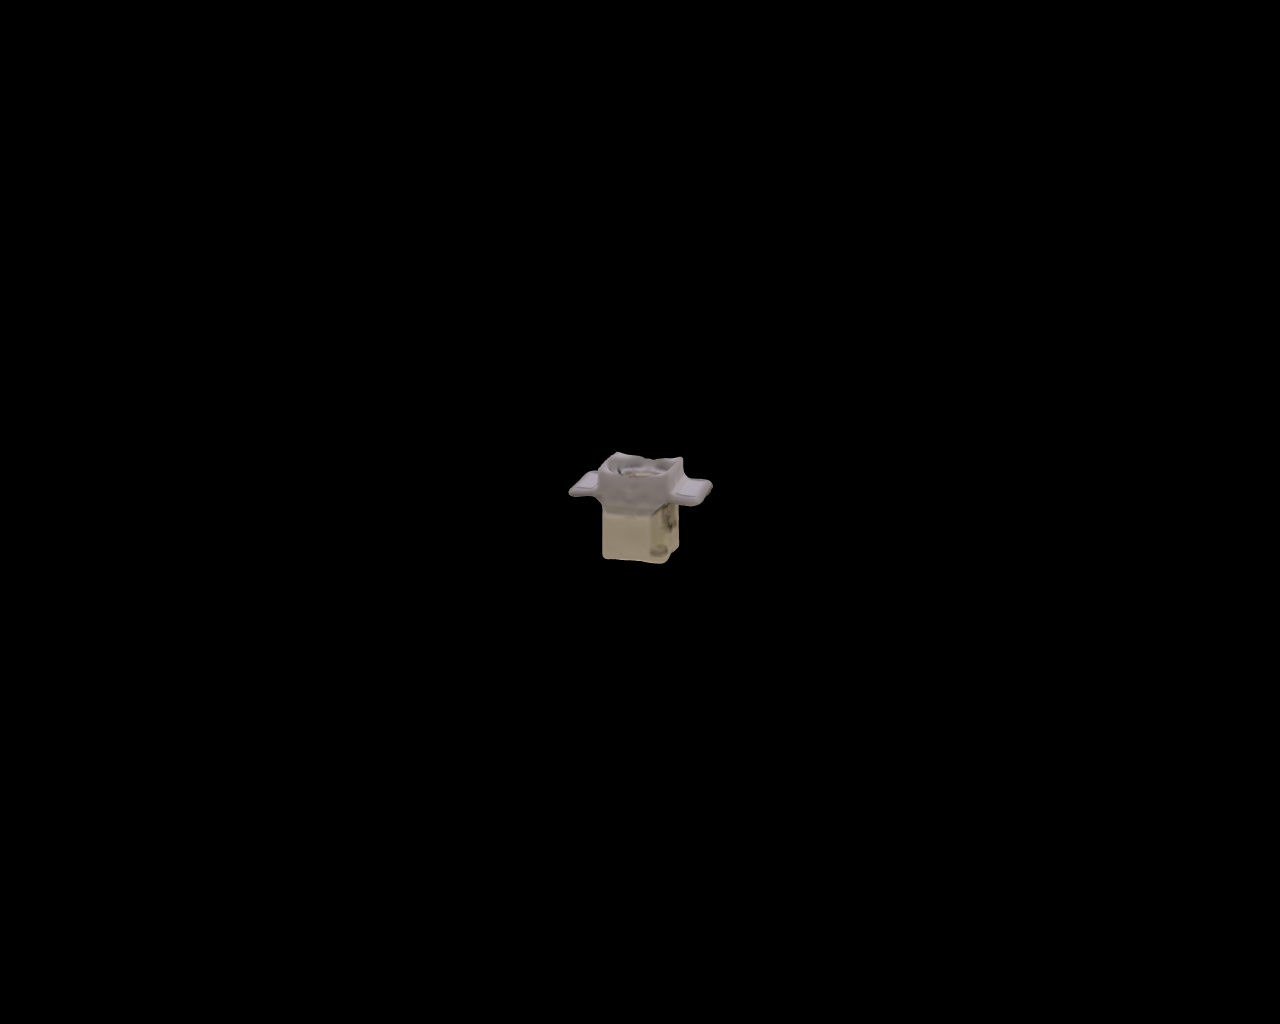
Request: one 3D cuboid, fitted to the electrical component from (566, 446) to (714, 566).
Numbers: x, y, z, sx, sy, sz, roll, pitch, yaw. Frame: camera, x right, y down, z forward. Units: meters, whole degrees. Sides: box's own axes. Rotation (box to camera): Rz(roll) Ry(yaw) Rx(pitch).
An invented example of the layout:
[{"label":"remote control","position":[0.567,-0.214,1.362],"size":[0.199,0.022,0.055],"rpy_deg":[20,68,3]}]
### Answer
[{"label":"electrical component","position":[0.001,-0.003,0.650],"size":[0.081,0.063,0.042],"rpy_deg":[6,20,16]}]
